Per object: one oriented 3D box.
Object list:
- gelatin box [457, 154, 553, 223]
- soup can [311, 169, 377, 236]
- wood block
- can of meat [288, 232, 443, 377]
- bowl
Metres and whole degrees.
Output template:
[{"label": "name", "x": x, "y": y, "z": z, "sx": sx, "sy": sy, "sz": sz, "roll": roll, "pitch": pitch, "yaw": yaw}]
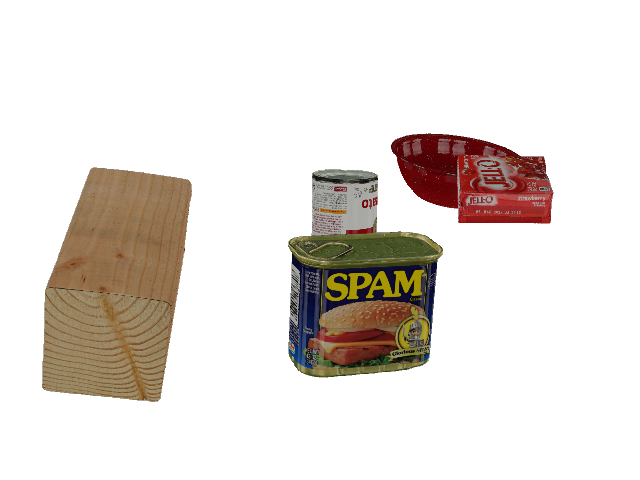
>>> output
[{"label": "gelatin box", "x": 0.149, "y": -0.043, "z": 0.872, "sx": 0.073, "sy": 0.030, "sz": 0.089, "roll": 2, "pitch": 24, "yaw": 6}, {"label": "soup can", "x": 0.023, "y": -0.017, "z": 1.072, "sx": 0.068, "sy": 0.102, "sz": 0.068, "roll": 1, "pitch": 13, "yaw": -1}, {"label": "wood block", "x": -0.158, "y": 0.028, "z": 0.858, "sx": 0.090, "sy": 0.091, "sz": 0.206, "roll": 7, "pitch": 27, "yaw": -6}, {"label": "can of meat", "x": 0.028, "y": 0.043, "z": 0.728, "sx": 0.102, "sy": 0.084, "sz": 0.057, "roll": -2, "pitch": 18, "yaw": -17}, {"label": "bowl", "x": 0.161, "y": -0.079, "z": 1.280, "sx": 0.162, "sy": 0.055, "sz": 0.162, "roll": 6, "pitch": 22, "yaw": -3}]
